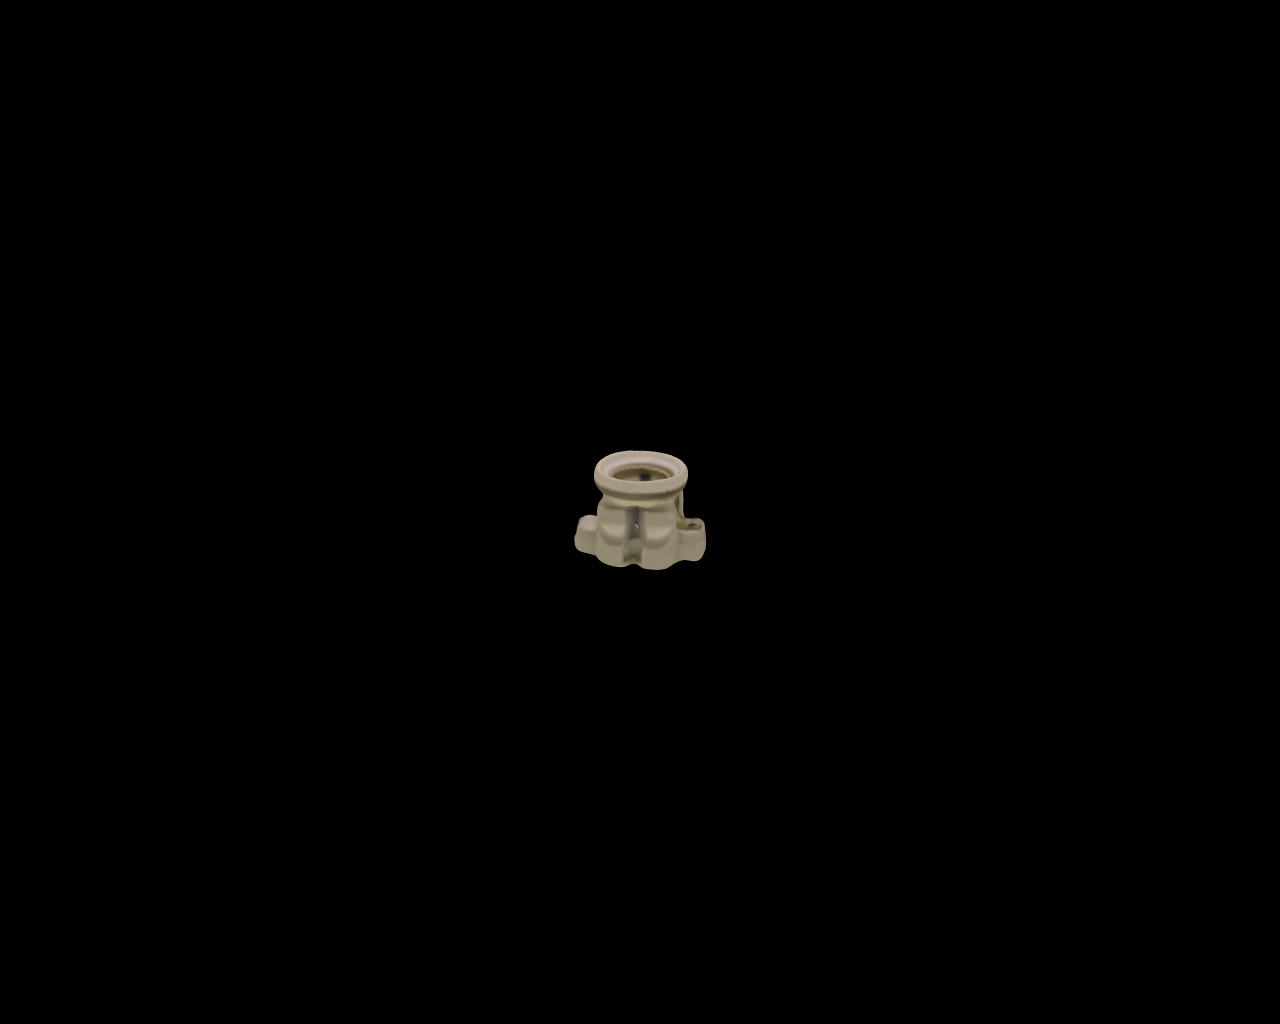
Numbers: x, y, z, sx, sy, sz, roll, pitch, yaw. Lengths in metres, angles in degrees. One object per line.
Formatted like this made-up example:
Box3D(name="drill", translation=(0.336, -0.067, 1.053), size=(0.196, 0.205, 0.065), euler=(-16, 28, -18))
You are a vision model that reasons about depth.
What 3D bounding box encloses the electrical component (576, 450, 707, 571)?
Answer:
Box3D(name="electrical component", translation=(0.001, -0.003, 0.650), size=(0.078, 0.056, 0.058), euler=(4, 24, 9))
